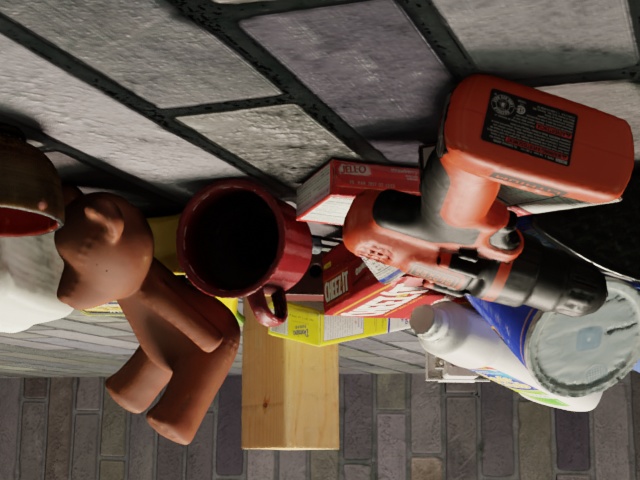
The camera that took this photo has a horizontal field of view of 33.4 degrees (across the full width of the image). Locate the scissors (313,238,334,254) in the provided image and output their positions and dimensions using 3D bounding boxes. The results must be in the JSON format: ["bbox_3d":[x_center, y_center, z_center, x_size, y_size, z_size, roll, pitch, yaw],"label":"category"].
[{"bbox_3d":[-0.007,0.001,1.032,0.201,0.016,0.096,5,168,-24],"label":"scissors"}]

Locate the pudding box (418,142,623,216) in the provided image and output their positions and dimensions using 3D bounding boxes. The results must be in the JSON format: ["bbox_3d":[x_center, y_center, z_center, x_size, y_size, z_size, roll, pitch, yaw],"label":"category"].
[{"bbox_3d":[0.136,-0.045,0.720,0.114,0.039,0.089,-10,162,34],"label":"pudding box"}]

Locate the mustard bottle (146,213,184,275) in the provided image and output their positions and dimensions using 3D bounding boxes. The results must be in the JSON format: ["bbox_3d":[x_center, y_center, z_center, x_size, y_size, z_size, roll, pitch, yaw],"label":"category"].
[{"bbox_3d":[-0.161,0.008,0.965,0.192,0.058,0.096,-6,172,30],"label":"mustard bottle"}]

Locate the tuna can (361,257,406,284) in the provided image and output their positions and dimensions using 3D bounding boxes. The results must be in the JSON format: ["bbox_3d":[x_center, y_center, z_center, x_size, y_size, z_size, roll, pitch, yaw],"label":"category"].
[{"bbox_3d":[0.073,-0.003,0.836,0.086,0.034,0.086,-37,-178,1],"label":"tuna can"}]

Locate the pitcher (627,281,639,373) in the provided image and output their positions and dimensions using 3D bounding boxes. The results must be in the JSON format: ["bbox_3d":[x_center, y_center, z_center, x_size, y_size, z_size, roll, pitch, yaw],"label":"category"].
[{"bbox_3d":[0.334,0.074,0.964,0.144,0.149,0.243,-20,-157,-28],"label":"pitcher"}]

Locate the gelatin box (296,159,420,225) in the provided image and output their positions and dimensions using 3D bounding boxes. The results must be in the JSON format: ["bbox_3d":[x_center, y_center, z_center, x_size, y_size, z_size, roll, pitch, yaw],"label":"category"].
[{"bbox_3d":[0.029,-0.034,0.807,0.073,0.030,0.089,5,166,-17],"label":"gelatin box"}]

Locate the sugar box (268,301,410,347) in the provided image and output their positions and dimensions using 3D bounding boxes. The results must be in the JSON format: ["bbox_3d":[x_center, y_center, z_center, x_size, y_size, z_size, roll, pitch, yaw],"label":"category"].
[{"bbox_3d":[0.033,0.089,1.274,0.175,0.048,0.094,-3,-172,-42],"label":"sugar box"}]

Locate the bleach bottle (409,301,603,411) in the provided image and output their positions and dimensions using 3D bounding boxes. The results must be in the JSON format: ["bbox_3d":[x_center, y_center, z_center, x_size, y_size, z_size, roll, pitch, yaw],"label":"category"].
[{"bbox_3d":[0.167,0.103,1.005,0.250,0.068,0.103,23,171,-42],"label":"bleach bottle"}]

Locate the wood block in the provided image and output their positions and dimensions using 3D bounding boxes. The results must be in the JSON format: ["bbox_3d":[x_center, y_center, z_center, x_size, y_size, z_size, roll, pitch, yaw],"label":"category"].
[{"bbox_3d":[-0.037,0.155,1.325,0.090,0.206,0.091,11,164,-40],"label":"wood block"}]

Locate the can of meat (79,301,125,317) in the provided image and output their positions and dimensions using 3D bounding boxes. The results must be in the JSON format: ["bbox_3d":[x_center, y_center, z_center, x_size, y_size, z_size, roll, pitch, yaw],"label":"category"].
[{"bbox_3d":[-0.231,0.053,1.208,0.102,0.057,0.084,1,167,-3],"label":"can of meat"}]

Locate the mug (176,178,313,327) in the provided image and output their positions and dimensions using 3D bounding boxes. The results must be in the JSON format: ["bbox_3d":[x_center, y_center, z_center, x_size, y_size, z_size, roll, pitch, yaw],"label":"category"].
[{"bbox_3d":[-0.052,0.013,0.851,0.093,0.117,0.081,-25,166,16],"label":"mug"}]

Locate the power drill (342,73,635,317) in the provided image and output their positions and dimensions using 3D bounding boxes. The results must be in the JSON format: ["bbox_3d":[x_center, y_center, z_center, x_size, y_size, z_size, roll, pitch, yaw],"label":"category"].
[{"bbox_3d":[0.117,-0.015,0.654,0.184,0.057,0.188,16,152,-4],"label":"power drill"}]

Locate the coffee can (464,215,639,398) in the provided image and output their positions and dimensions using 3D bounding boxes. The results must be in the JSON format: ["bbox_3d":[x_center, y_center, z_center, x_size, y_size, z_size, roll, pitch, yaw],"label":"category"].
[{"bbox_3d":[0.183,0.047,0.857,0.102,0.103,0.140,4,-157,-19],"label":"coffee can"}]

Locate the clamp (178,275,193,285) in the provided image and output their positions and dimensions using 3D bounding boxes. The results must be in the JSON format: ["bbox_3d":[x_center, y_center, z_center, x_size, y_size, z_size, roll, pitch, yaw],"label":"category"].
[{"bbox_3d":[-0.131,0.040,1.057,0.164,0.036,0.210,-3,-170,0],"label":"clamp"}]

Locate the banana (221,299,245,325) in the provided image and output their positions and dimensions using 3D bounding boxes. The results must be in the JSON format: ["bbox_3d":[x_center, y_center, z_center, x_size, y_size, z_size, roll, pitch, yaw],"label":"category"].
[{"bbox_3d":[-0.089,0.056,1.239,0.069,0.037,0.198,24,160,-13],"label":"banana"}]

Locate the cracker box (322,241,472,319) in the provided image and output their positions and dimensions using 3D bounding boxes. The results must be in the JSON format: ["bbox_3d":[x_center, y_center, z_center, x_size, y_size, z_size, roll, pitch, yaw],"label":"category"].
[{"bbox_3d":[0.129,0.033,1.008,0.213,0.072,0.164,5,162,-20],"label":"cracker box"}]

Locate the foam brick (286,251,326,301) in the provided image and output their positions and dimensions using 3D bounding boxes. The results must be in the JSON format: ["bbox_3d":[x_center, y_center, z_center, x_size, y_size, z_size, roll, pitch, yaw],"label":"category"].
[{"bbox_3d":[-0.007,0.036,1.118,0.078,0.053,0.051,1,169,-8],"label":"foam brick"}]
